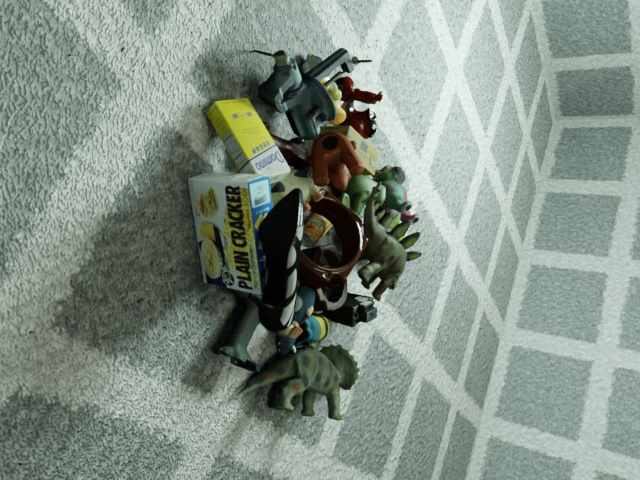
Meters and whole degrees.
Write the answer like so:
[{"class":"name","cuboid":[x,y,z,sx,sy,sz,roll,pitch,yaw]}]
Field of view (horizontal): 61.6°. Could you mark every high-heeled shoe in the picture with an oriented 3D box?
[{"class":"high-heeled shoe","cuboid":[-0.054,0.042,0.974,0.145,0.086,0.248,43,66,-52]}]

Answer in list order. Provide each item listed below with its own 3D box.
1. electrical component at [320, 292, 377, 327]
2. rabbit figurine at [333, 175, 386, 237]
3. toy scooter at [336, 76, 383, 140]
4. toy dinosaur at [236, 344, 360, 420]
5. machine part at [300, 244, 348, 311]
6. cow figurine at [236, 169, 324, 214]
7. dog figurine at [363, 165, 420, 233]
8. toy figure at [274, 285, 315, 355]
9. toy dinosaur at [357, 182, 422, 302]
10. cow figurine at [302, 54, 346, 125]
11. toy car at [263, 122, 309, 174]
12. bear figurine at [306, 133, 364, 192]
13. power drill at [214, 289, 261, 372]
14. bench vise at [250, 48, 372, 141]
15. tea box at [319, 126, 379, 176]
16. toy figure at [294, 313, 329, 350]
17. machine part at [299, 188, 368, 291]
[{"class":"electrical component","cuboid":[0.082,0.184,1.433,0.115,0.134,0.058,-17,112,-52]},{"class":"rabbit figurine","cuboid":[0.081,-0.084,1.396,0.159,0.121,0.170,31,67,-46]},{"class":"toy scooter","cuboid":[0.107,-0.330,1.379,0.075,0.135,0.183,-47,134,-43]},{"class":"toy dinosaur","cuboid":[-0.033,0.328,1.315,0.404,0.131,0.192,35,55,-48]},{"class":"machine part","cuboid":[0.007,0.095,1.346,0.179,0.056,0.179,27,57,-54]},{"class":"cow figurine","cuboid":[-0.099,-0.106,1.112,0.195,0.085,0.127,-17,68,-45]},{"class":"dog figurine","cuboid":[0.177,-0.114,1.521,0.191,0.219,0.108,-38,139,10]},{"class":"toy figure","cuboid":[-0.060,0.174,1.170,0.057,0.064,0.154,37,64,-26]},{"class":"toy dinosaur","cuboid":[0.162,0.023,1.404,0.198,0.105,0.470,-42,148,-6]},{"class":"cow figurine","cuboid":[0.008,-0.357,1.284,0.098,0.068,0.167,-111,176,-48]},{"class":"toy car","cuboid":[-0.089,-0.195,1.188,0.202,0.053,0.089,7,72,-59]},{"class":"bear figurine","cuboid":[0.037,-0.159,1.253,0.195,0.120,0.132,74,1,-65]},{"class":"power drill","cuboid":[-0.134,0.176,1.165,0.231,0.086,0.207,48,61,-52]},{"class":"bench vise","cuboid":[-0.013,-0.340,1.153,0.240,0.129,0.223,-41,129,-13]},{"class":"tea box","cuboid":[0.069,-0.226,1.375,0.169,0.098,0.068,27,74,-56]},{"class":"toy figure","cuboid":[-0.029,0.214,1.278,0.180,0.089,0.082,48,55,-80]},{"class":"machine part","cuboid":[-0.003,-0.004,1.233,0.201,0.087,0.201,39,56,-8]}]
